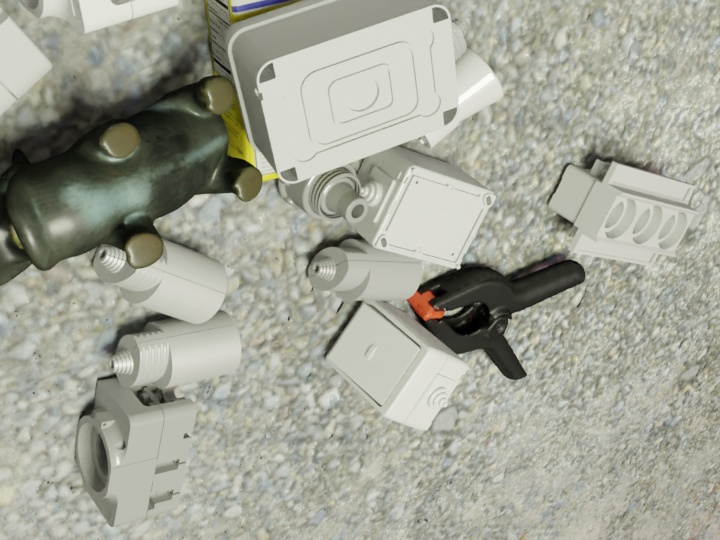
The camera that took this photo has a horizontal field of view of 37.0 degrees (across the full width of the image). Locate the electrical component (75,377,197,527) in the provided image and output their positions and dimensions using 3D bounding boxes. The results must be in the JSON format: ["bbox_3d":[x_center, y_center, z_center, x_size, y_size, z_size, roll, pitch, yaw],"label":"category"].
[{"bbox_3d":[-0.150,0.117,0.708,0.056,0.050,0.089,-8,125,-38],"label":"electrical component"}]

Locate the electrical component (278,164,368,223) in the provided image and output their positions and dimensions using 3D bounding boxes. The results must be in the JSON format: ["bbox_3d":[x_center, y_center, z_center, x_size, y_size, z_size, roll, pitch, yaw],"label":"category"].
[{"bbox_3d":[-0.019,-0.051,0.691,0.048,0.062,0.048,-23,132,-28],"label":"electrical component"}]

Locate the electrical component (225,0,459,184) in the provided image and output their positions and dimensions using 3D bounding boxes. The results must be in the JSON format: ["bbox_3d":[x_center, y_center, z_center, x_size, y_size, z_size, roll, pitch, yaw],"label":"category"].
[{"bbox_3d":[-0.010,-0.107,0.586,0.113,0.057,0.078,-22,131,-14],"label":"electrical component"}]

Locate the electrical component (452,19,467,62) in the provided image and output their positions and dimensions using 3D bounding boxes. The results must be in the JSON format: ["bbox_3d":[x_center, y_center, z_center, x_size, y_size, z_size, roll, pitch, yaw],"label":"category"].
[{"bbox_3d":[0.038,-0.132,0.697,0.081,0.043,0.043,-45,139,-6],"label":"electrical component"}]

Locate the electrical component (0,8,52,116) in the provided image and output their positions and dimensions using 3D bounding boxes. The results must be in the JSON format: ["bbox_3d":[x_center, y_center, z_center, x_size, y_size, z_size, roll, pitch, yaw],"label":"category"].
[{"bbox_3d":[-0.196,-0.109,0.491,0.059,0.054,0.095,-45,148,-6],"label":"electrical component"}]

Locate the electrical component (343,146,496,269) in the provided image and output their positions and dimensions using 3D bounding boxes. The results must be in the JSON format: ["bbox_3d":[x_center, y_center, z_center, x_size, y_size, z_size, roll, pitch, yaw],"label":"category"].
[{"bbox_3d":[0.033,-0.048,0.745,0.096,0.061,0.061,14,109,-38],"label":"electrical component"}]

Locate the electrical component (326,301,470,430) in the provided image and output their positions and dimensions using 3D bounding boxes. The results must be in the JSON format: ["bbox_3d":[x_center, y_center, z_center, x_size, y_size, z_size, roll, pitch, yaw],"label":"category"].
[{"bbox_3d":[0.029,0.071,0.797,0.061,0.096,0.061,27,99,-47],"label":"electrical component"}]

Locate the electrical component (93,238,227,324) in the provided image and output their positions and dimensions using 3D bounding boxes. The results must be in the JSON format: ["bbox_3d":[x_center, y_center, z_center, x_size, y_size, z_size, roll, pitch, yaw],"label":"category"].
[{"bbox_3d":[-0.124,0.002,0.651,0.081,0.043,0.043,24,102,-48],"label":"electrical component"}]

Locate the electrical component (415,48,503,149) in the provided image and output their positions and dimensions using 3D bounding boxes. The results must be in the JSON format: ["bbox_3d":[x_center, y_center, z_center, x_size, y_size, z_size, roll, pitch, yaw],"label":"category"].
[{"bbox_3d":[0.059,-0.114,0.731,0.065,0.044,0.044,-40,138,-4],"label":"electrical component"}]

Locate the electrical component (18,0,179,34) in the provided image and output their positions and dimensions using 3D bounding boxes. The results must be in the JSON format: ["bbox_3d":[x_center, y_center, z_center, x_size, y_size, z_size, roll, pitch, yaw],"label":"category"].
[{"bbox_3d":[-0.132,-0.150,0.497,0.056,0.089,0.050,-25,133,-26],"label":"electrical component"}]

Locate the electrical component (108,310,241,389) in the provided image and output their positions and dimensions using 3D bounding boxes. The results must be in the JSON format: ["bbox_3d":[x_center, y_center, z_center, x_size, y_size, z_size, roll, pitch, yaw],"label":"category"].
[{"bbox_3d":[-0.122,0.053,0.691,0.081,0.043,0.043,-10,125,-37],"label":"electrical component"}]

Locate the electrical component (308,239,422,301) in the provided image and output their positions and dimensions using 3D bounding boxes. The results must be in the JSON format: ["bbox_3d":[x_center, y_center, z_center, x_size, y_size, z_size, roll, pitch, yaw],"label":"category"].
[{"bbox_3d":[0.000,0.000,0.760,0.081,0.043,0.043,2,118,-42],"label":"electrical component"}]

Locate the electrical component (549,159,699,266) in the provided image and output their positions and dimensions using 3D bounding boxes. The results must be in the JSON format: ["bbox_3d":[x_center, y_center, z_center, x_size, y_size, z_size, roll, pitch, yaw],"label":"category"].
[{"bbox_3d":[0.220,-0.050,0.902,0.121,0.063,0.078,7,114,-44],"label":"electrical component"}]
